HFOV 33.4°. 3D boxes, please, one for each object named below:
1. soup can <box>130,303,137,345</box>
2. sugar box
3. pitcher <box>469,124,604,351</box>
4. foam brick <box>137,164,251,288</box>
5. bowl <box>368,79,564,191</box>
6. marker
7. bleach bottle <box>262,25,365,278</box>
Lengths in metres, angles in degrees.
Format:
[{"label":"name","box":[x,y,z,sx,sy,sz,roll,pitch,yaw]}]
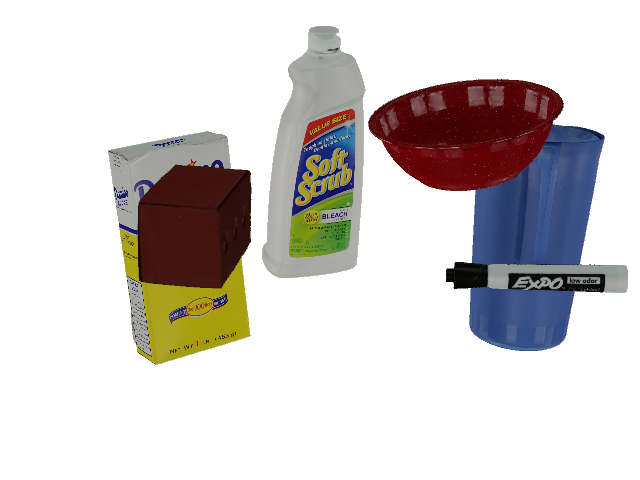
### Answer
[{"label":"soup can","box":[-0.166,0.059,1.125,0.068,0.102,0.068,2,24,-1]},{"label":"sugar box","box":[-0.115,0.005,0.883,0.093,0.176,0.048,-16,21,-30]},{"label":"pitcher","box":[0.226,-0.005,1.158,0.148,0.243,0.145,-8,19,-36]},{"label":"foam brick","box":[-0.077,-0.010,0.660,0.051,0.053,0.078,6,23,9]},{"label":"bowl","box":[0.124,-0.085,0.898,0.162,0.055,0.162,-9,25,4]},{"label":"marker","box":[0.146,0.025,0.727,0.121,0.020,0.020,1,0,7]},{"label":"bleach bottle","box":[-0.007,-0.088,1.071,0.102,0.251,0.068,-6,28,-15]}]
